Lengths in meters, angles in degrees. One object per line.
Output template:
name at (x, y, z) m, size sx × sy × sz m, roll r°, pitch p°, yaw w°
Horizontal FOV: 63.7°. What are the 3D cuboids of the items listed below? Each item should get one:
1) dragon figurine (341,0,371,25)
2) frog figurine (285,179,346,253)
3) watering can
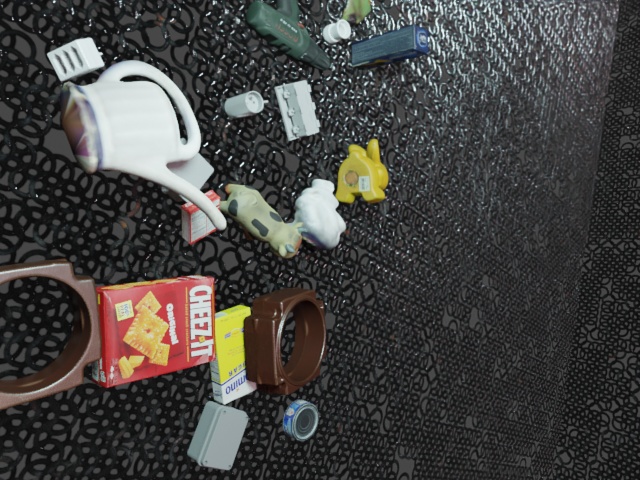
dragon figurine at (0.079, -0.663, 1.278) m, size 0.416 × 0.122 × 0.239 m, roll -30°, pitch 117°, yaw -37°
frog figurine at (0.004, -0.060, 1.182) m, size 0.136 × 0.122 × 0.161 m, roll 34°, pitch 78°, yaw -17°
watering can at (-0.297, -0.158, 0.865) m, size 0.226 × 0.102 × 0.351 m, roll -14°, pitch 73°, yaw -37°
